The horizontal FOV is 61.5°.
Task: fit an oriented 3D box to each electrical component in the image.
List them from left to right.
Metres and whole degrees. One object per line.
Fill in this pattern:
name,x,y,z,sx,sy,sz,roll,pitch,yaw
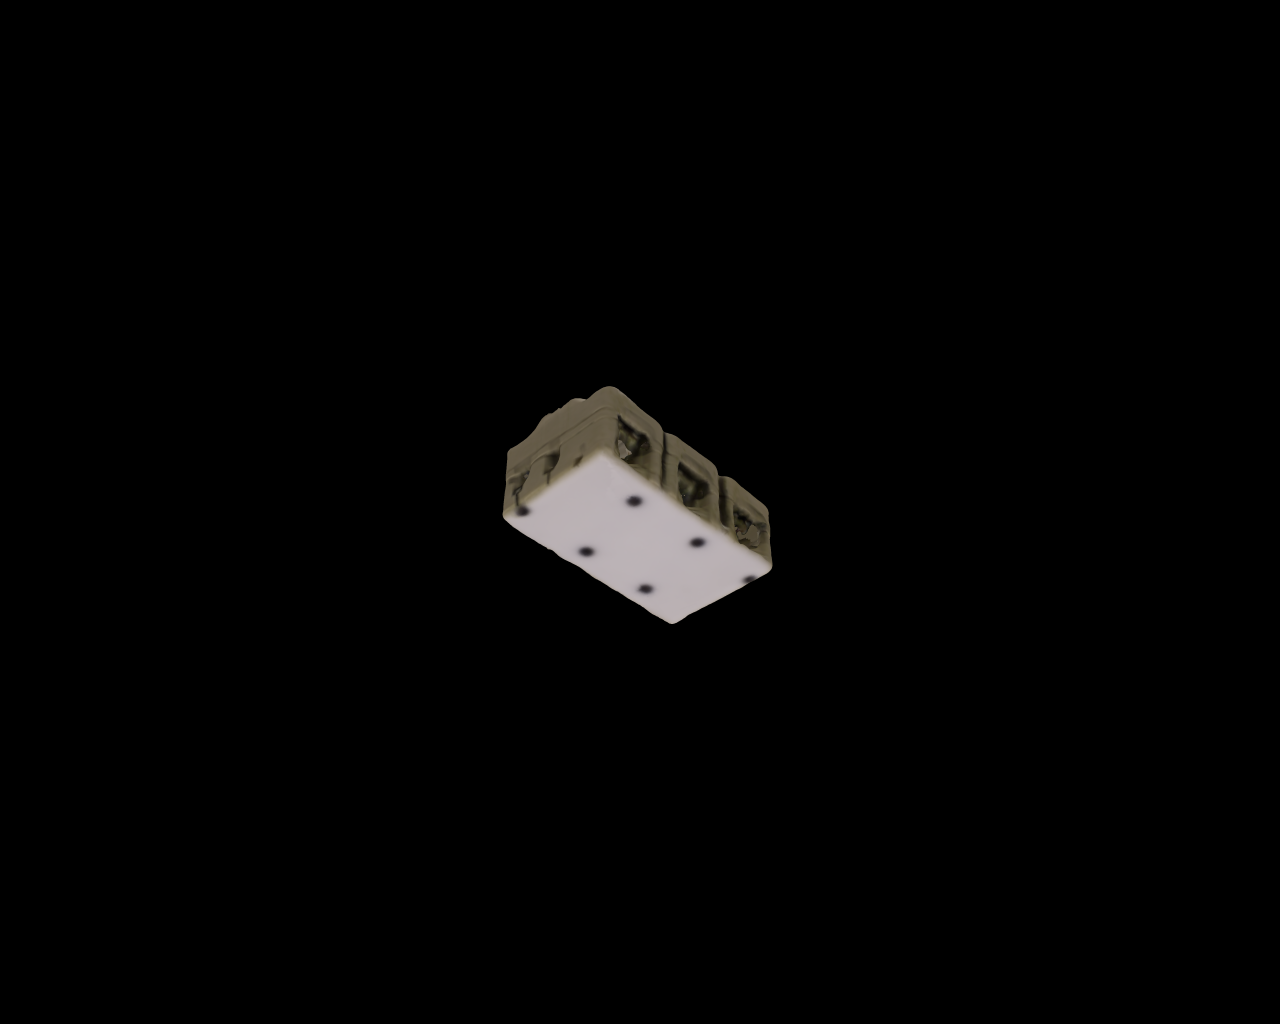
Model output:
electrical component,0.001,-0.003,0.650,0.089,0.062,0.150,-30,-49,31
